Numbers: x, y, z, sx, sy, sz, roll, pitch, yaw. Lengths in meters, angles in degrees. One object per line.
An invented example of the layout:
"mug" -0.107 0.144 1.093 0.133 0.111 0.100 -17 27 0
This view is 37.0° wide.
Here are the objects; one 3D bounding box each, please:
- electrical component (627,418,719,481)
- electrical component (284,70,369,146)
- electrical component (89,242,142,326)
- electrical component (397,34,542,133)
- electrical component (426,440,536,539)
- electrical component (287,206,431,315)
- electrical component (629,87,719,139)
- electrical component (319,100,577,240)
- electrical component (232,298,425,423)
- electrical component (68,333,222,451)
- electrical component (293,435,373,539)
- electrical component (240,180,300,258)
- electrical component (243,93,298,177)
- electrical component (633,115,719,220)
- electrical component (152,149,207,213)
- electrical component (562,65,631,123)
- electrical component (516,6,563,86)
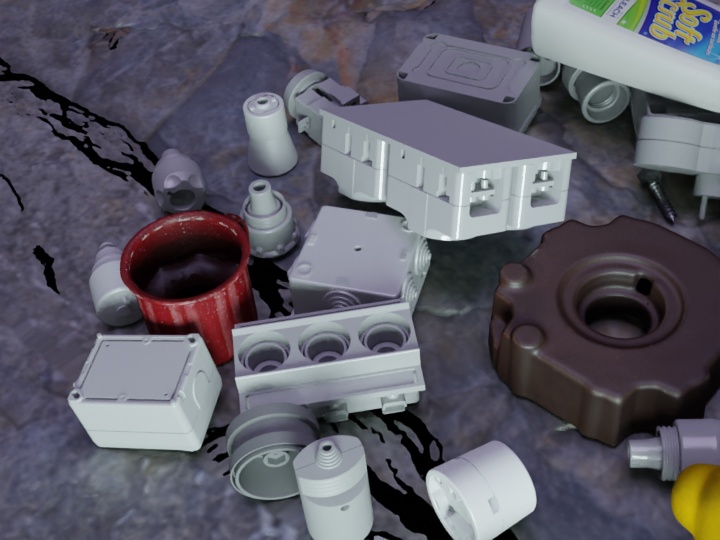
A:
"electrical component" 0.202 0.116 0.680 0.062 0.043 0.043 -2 46 8
"electrical component" -0.035 -0.147 0.959 0.066 0.048 0.055 -35 60 -25
"electrical component" -0.189 0.008 0.830 0.040 0.040 0.078 -17 47 -10
"electrical component" 0.096 -0.154 0.942 0.113 0.057 0.078 17 50 22
"electrical component" 0.076 0.138 0.666 0.047 0.055 0.055 -25 48 -21
"electrical component" 0.000 0.000 0.810 0.100 0.048 0.099 9 47 14
"electrical component" 0.289 -0.144 0.911 0.109 0.056 0.108 -1 46 5
"electrical component" 0.060 -0.079 0.827 0.105 0.060 0.186 -10 25 -31
"electrical component" -0.021 0.067 0.738 0.121 0.063 0.078 -9 46 -2
"electrical component" -0.151 0.086 0.741 0.096 0.061 0.061 -1 46 16
"electrical component" -0.016 0.132 0.663 0.043 0.081 0.043 -3 46 3
"electrical component" -0.075 -0.043 0.852 0.048 0.062 0.048 -4 48 4
"electrical component" -0.079 -0.119 0.922 0.044 0.065 0.044 -3 46 3
"electrical component" 0.283 -0.074 0.843 0.138 0.073 0.052 9 2 -3
"electrical component" -0.155 -0.078 0.907 0.043 0.043 0.062 -15 45 -8
"electrical component" 0.207 -0.163 0.947 0.045 0.045 0.055 -13 46 -6
"electrical component" 0.185 -0.207 0.989 0.079 0.044 0.077 5 44 15
